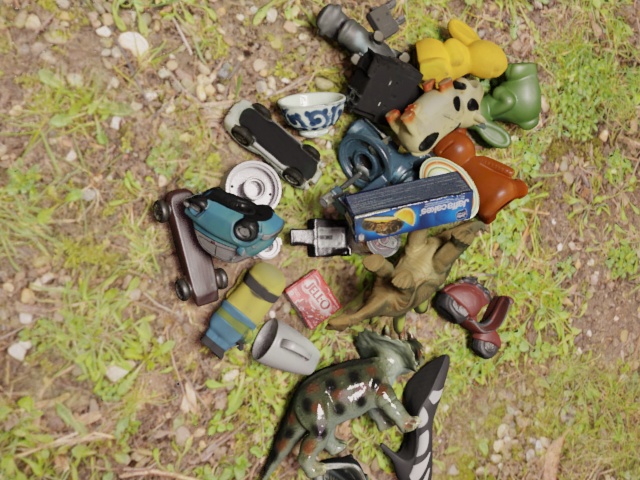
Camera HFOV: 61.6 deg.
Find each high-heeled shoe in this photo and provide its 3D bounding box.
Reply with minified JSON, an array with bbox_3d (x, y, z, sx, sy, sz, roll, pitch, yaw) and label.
[{"bbox_3d":[0.217,0.355,1.040,0.145,0.086,0.248,41,81,-17],"label":"high-heeled shoe"}]

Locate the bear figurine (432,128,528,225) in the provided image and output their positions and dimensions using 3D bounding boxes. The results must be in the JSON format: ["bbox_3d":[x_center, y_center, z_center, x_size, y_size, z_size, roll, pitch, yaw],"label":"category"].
[{"bbox_3d":[0.303,-0.135,1.072,0.120,0.132,0.196,-45,70,20],"label":"bear figurine"}]

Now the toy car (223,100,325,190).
[{"bbox_3d":[-0.080,-0.170,0.967,0.201,0.056,0.073,38,71,-15],"label":"toy car"}]

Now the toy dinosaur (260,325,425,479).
[{"bbox_3d":[0.035,0.286,0.967,0.405,0.131,0.192,-23,82,-11],"label":"toy dinosaur"}]

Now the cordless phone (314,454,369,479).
[{"bbox_3d":[0.068,0.465,0.933,0.089,0.184,0.146,-16,94,-22],"label":"cordless phone"}]

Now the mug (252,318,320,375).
[{"bbox_3d":[-0.048,0.194,0.947,0.107,0.110,0.081,32,62,-25],"label":"mug"}]

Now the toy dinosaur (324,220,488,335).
[{"bbox_3d":[0.184,0.045,0.955,0.471,0.198,0.105,-30,59,-31],"label":"toy dinosaur"}]

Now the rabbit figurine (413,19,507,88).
[{"bbox_3d":[0.269,-0.342,1.040,0.173,0.121,0.162,-4,51,12],"label":"rabbit figurine"}]

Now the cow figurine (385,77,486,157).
[{"bbox_3d":[0.221,-0.222,0.960,0.195,0.086,0.127,-41,122,-17],"label":"cow figurine"}]

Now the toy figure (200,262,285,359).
[{"bbox_3d":[-0.129,0.120,0.926,0.082,0.089,0.180,45,74,-18],"label":"toy figure"}]

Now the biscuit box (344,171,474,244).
[{"bbox_3d":[0.144,-0.053,0.871,0.203,0.063,0.059,-13,132,-7],"label":"biscuit box"}]

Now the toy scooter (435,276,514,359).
[{"bbox_3d":[0.322,0.136,1.079,0.135,0.075,0.183,-46,105,-13],"label":"toy scooter"}]

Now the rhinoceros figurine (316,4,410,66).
[{"bbox_3d":[0.079,-0.364,0.995,0.190,0.112,0.073,26,116,-28],"label":"rhinoceros figurine"}]

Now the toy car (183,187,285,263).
[{"bbox_3d":[-0.147,-0.016,0.874,0.162,0.109,0.102,21,111,5],"label":"toy car"}]

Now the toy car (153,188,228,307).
[{"bbox_3d":[-0.220,0.012,0.918,0.089,0.053,0.202,-18,96,-38],"label":"toy car"}]

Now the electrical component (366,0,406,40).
[{"bbox_3d":[0.122,-0.427,1.053,0.094,0.021,0.063,-37,99,-14],"label":"electrical component"}]

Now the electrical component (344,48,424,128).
[{"bbox_3d":[0.121,-0.271,0.977,0.134,0.058,0.114,9,125,-29],"label":"electrical component"}]

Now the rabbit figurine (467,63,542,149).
[{"bbox_3d":[0.347,-0.264,1.092,0.170,0.121,0.159,-13,100,0],"label":"rabbit figurine"}]

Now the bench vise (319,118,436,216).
[{"bbox_3d":[0.100,-0.108,0.978,0.240,0.129,0.223,-38,93,-33],"label":"bench vise"}]

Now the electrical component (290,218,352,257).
[{"bbox_3d":[-0.002,-0.003,0.991,0.119,0.048,0.074,-4,90,-17],"label":"electrical component"}]
